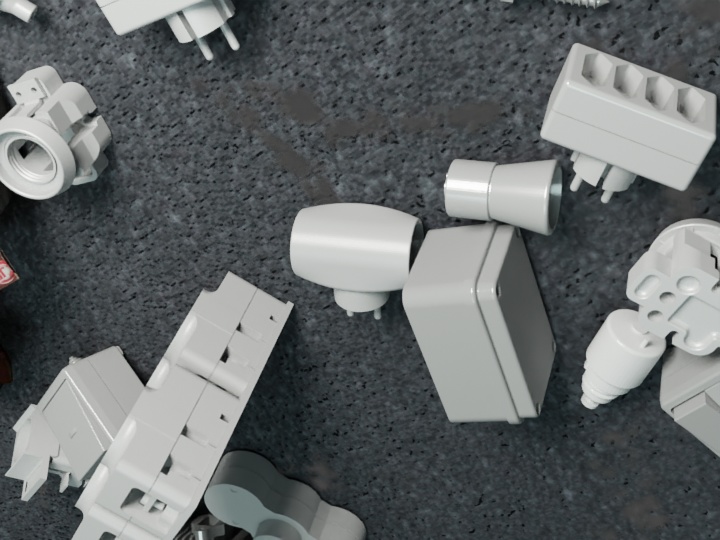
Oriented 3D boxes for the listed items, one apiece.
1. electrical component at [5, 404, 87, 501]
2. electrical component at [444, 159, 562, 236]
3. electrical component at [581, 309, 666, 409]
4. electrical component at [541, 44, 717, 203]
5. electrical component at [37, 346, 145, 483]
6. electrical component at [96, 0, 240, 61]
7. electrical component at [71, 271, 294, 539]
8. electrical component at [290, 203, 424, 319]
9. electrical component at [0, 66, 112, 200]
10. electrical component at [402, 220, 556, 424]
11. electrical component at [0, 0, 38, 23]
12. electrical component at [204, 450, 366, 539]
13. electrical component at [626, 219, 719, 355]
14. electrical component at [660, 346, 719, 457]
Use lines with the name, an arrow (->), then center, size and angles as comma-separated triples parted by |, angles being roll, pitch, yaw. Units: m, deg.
electrical component -> -0.249, 0.146, 0.879 | 0.064, 0.081, 0.042 | 21, 135, -29
electrical component -> 0.083, -0.046, 0.633 | 0.065, 0.044, 0.044 | 7, 129, 19
electrical component -> 0.164, 0.060, 0.689 | 0.040, 0.040, 0.078 | 23, 131, 0
electrical component -> 0.140, -0.069, 0.590 | 0.083, 0.047, 0.075 | 21, 131, 2
electrical component -> -0.202, 0.108, 0.821 | 0.096, 0.061, 0.061 | 52, 130, 11
electrical component -> -0.095, -0.153, 0.603 | 0.083, 0.047, 0.075 | -14, 121, 28
electrical component -> -0.120, 0.097, 0.718 | 0.060, 0.186, 0.105 | 31, 130, -7
electrical component -> 0.000, 0.000, 0.694 | 0.077, 0.043, 0.079 | 6, 128, 15
electrical component -> -0.201, -0.082, 0.688 | 0.058, 0.057, 0.078 | -10, 123, 25
electrical component -> 0.078, 0.034, 0.672 | 0.057, 0.078, 0.113 | -6, 125, 26
electrical component -> -0.223, -0.169, 0.642 | 0.061, 0.035, 0.035 | 31, 130, -10
electrical component -> -0.064, 0.211, 0.864 | 0.138, 0.073, 0.052 | 34, 130, -9
electrical component -> 0.196, 0.007, 0.625 | 0.078, 0.057, 0.058 | 28, 131, -4
electrical component -> 0.241, 0.083, 0.667 | 0.096, 0.061, 0.062 | 39, 129, -13
